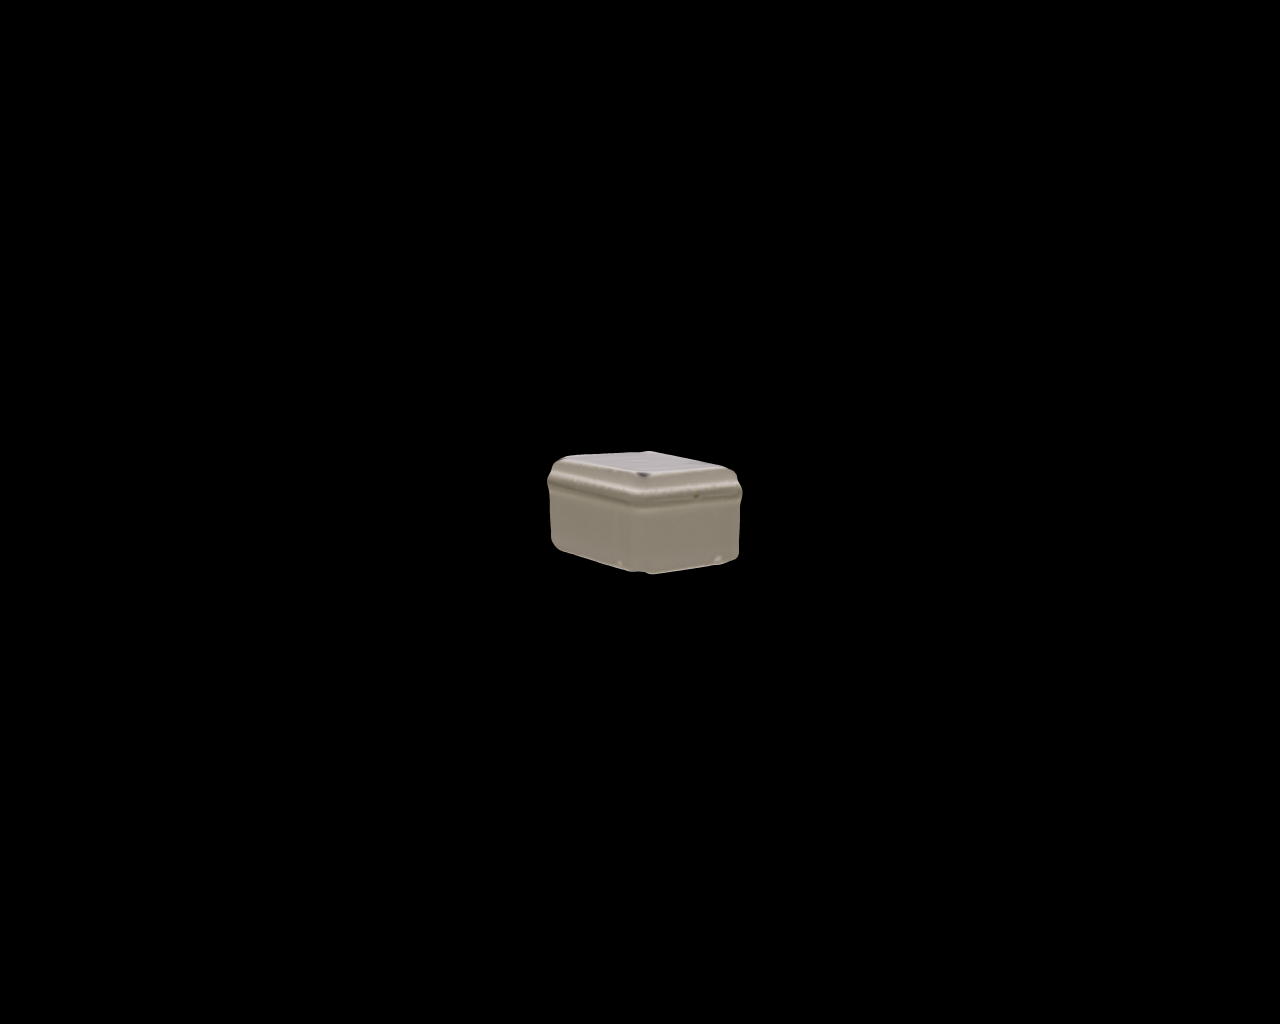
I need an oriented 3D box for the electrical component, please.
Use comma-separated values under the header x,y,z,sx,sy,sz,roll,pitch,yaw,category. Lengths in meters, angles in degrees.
x,y,z,sx,sy,sz,roll,pitch,yaw,category
0.001,-0.003,0.650,0.078,0.057,0.113,-6,11,-31,electrical component
